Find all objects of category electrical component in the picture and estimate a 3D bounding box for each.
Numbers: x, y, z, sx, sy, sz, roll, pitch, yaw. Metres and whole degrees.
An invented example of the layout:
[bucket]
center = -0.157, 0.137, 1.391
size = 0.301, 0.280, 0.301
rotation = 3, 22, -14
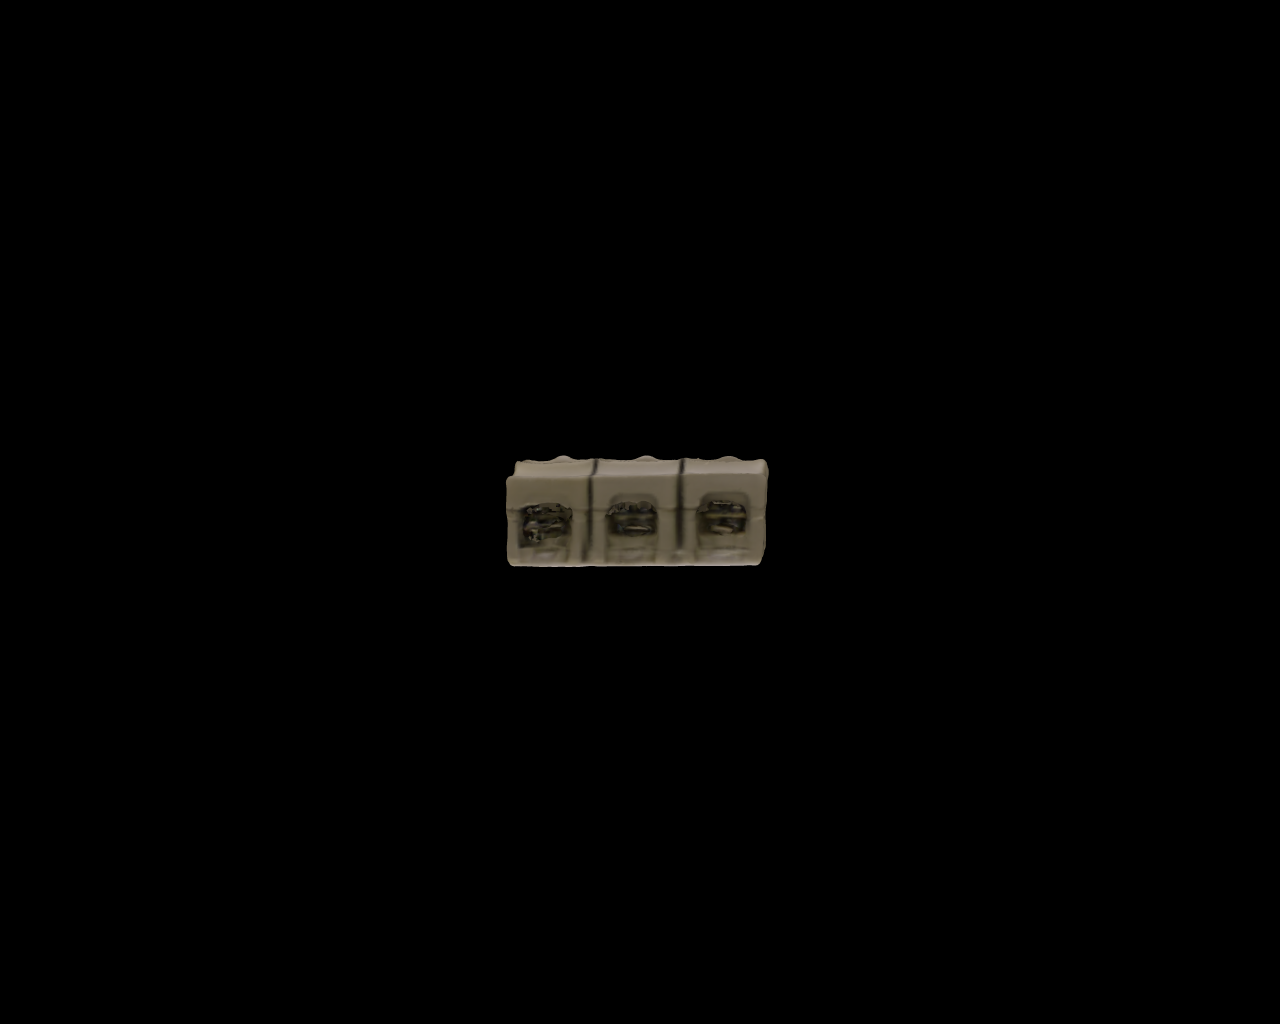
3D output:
[electrical component]
center = 0.001, -0.003, 0.650
size = 0.150, 0.061, 0.089
rotation = 0, 4, 7
